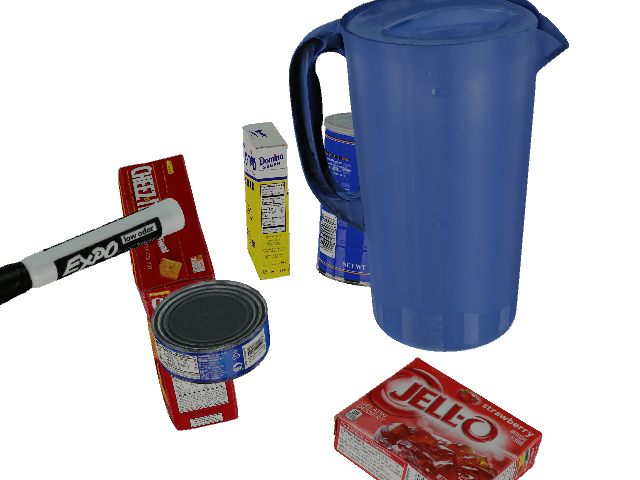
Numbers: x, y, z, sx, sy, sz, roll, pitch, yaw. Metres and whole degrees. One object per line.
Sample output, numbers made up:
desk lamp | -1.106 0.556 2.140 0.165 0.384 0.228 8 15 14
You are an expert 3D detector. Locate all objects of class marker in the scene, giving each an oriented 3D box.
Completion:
marker | -0.127 0.006 0.567 0.120 0.020 0.020 -25 14 -31

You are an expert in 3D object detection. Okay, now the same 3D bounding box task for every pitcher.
pitcher | 0.076 -0.048 0.758 0.144 0.243 0.149 -19 31 -28

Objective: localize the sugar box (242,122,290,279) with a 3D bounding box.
sugar box | -0.068 -0.050 1.329 0.048 0.176 0.093 -9 25 -12

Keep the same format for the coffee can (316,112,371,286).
coffee can | 0.051 -0.039 0.974 0.103 0.140 0.103 3 16 -1

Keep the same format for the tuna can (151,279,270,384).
tuna can | -0.080 0.067 0.787 0.086 0.034 0.086 -3 33 2

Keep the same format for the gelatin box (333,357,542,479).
gelatin box | 0.063 0.109 0.583 0.089 0.030 0.073 31 41 32

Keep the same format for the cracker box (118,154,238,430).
cracker box | -0.136 0.054 1.017 0.072 0.164 0.214 -13 -43 -9
